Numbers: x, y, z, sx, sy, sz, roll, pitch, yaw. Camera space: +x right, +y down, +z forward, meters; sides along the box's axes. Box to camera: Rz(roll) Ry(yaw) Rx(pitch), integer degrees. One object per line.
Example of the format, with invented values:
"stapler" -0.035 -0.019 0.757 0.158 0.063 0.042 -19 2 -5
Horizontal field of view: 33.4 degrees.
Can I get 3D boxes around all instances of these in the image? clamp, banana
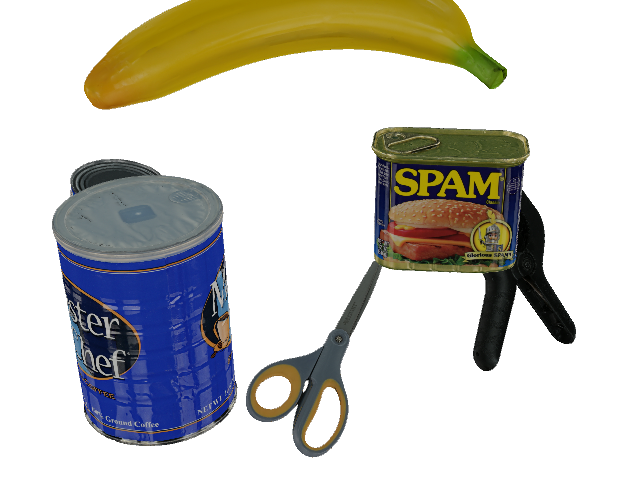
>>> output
"clamp" 0.165 0.030 0.944 0.120 0.171 0.039 -23 7 -40
"banana" -0.013 -0.098 0.507 0.197 0.037 0.069 -6 45 -8

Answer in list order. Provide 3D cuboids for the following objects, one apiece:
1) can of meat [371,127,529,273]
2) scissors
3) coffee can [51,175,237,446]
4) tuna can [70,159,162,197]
"can of meat" 0.085 -0.027 0.715 0.102 0.084 0.057 3 25 6
"scissors" -0.005 0.090 0.928 0.096 0.201 0.016 14 -33 -4
"coffee can" -0.108 0.043 0.677 0.103 0.140 0.103 -2 29 1
"tuna can" -0.183 -0.038 0.963 0.086 0.034 0.086 7 32 -5
